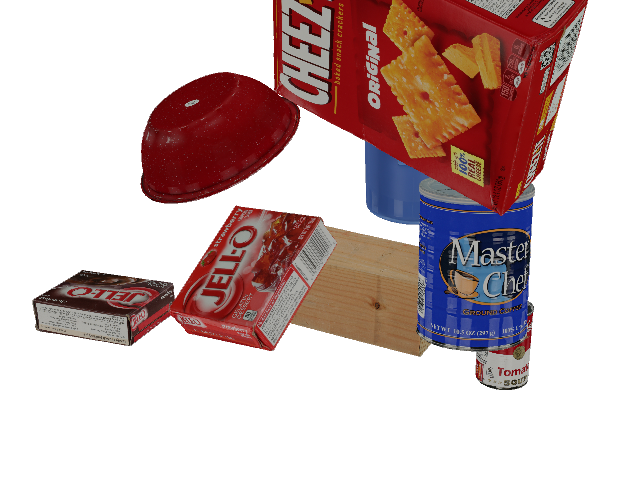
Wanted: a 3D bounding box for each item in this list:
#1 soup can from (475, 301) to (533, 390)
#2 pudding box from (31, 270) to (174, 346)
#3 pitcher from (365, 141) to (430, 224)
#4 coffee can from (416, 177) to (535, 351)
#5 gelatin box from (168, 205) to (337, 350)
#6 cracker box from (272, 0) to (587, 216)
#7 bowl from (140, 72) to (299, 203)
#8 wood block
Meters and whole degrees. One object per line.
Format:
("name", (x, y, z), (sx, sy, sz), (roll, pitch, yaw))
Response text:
("soup can", (0.231, 0.129, 1.348), (0.068, 0.102, 0.068), (0, 20, 0))
("pudding box", (-0.216, 0.066, 1.071), (0.114, 0.039, 0.089), (5, 19, 21))
("pitcher", (0.107, -0.143, 1.209), (0.149, 0.243, 0.145), (-12, 25, -31))
("coffee can", (0.139, 0.017, 0.970), (0.103, 0.140, 0.103), (0, 15, 0))
("gelatin box", (-0.043, 0.022, 0.667), (0.073, 0.089, 0.030), (8, -34, 39))
("cracker box", (0.066, -0.135, 0.758), (0.214, 0.164, 0.072), (30, 56, 21))
("bowl", (-0.102, -0.104, 0.961), (0.162, 0.055, 0.162), (-20, 32, 13))
("wood block", (0.031, 0.048, 1.174), (0.206, 0.091, 0.090), (13, 26, 23))
